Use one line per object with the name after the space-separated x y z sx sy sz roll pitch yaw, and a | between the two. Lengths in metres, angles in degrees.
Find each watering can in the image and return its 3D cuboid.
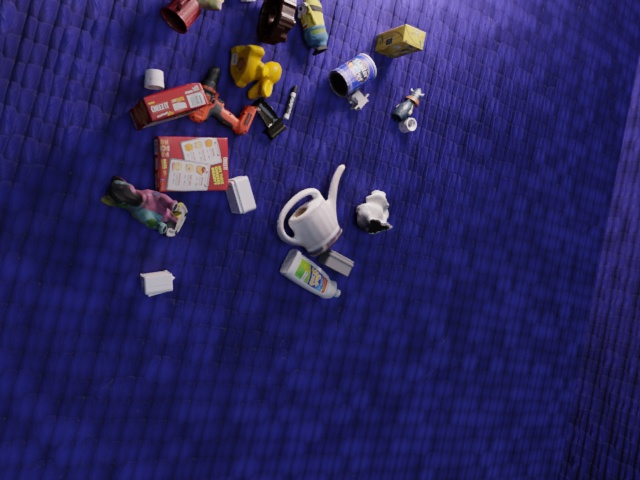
0.005 -0.090 1.790 0.352 0.221 0.104 -41 24 -21 | watering can

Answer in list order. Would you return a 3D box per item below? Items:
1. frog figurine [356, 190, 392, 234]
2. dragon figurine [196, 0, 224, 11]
0.196 -0.109 1.925 0.137 0.163 0.120 8 -35 -24 | frog figurine
-0.384 -0.860 1.509 0.245 0.408 0.122 -34 7 -17 | dragon figurine
